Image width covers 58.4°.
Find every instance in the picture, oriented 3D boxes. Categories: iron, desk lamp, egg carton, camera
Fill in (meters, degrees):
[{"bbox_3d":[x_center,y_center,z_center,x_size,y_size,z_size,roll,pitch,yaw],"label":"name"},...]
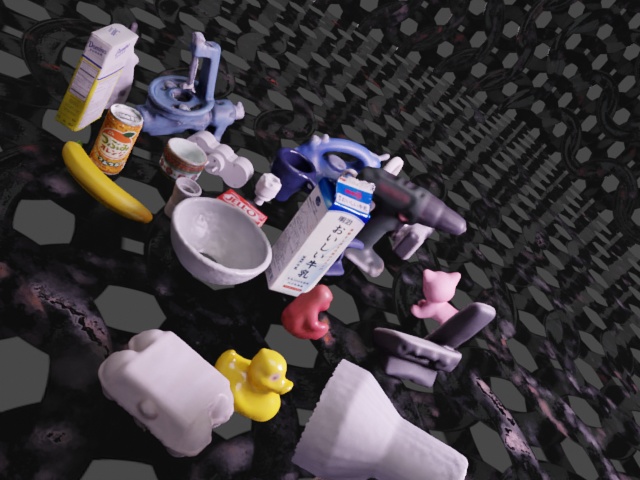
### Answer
[{"bbox_3d":[0.030,-0.173,1.285,0.259,0.141,0.118,16,36,-32],"label":"iron"},{"bbox_3d":[0.044,0.260,0.627,0.203,0.213,0.118,39,30,4],"label":"desk lamp"},{"bbox_3d":[-0.175,0.174,0.658,0.150,0.069,0.107,39,30,3],"label":"egg carton"},{"bbox_3d":[0.192,-0.047,1.323,0.137,0.100,0.143,40,30,4],"label":"camera"}]

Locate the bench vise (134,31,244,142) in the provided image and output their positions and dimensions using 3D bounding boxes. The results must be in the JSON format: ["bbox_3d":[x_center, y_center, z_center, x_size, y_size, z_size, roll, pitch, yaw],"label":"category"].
[{"bbox_3d":[-0.230,-0.289,1.090,0.121,0.219,0.208,46,31,15],"label":"bench vise"}]

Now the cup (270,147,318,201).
[{"bbox_3d":[-0.058,-0.116,1.159,0.117,0.095,0.092,48,32,19],"label":"cup"}]

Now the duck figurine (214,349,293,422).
[{"bbox_3d":[-0.082,0.174,0.741,0.104,0.086,0.078,40,30,5],"label":"duck figurine"}]

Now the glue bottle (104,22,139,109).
[{"bbox_3d":[-0.363,-0.315,1.031,0.037,0.173,0.078,47,31,16],"label":"glue bottle"}]

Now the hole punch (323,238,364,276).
[{"bbox_3d":[0.010,0.004,1.069,0.109,0.091,0.101,5,43,-43],"label":"hole punch"}]

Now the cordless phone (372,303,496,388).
[{"bbox_3d":[0.191,0.153,0.961,0.148,0.185,0.094,19,34,-29],"label":"cordless phone"}]

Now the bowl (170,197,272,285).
[{"bbox_3d":[-0.163,0.014,0.887,0.168,0.074,0.167,27,31,-18],"label":"bowl"}]

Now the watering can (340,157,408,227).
[{"bbox_3d":[0.119,-0.092,1.215,0.173,0.194,0.101,33,30,-8],"label":"watering can"}]

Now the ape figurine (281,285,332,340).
[{"bbox_3d":[-0.013,0.108,0.899,0.076,0.092,0.077,18,35,-30],"label":"ape figurine"}]

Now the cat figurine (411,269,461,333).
[{"bbox_3d":[0.243,0.118,1.133,0.127,0.117,0.067,46,31,15],"label":"cat figurine"}]

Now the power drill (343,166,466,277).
[{"bbox_3d":[0.143,-0.030,1.139,0.229,0.208,0.076,39,30,3],"label":"power drill"}]
